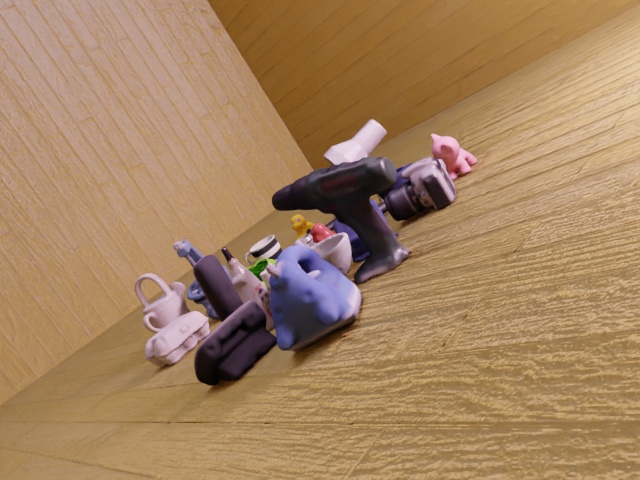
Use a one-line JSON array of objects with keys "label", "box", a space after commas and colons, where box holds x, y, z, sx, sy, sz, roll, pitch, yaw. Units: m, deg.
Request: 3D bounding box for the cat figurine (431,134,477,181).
[{"label": "cat figurine", "box": [0.299, -0.203, 1.322, 0.067, 0.118, 0.128, -27, 11, 31]}]

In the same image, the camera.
[{"label": "camera", "box": [0.202, -0.108, 1.197, 0.136, 0.101, 0.143, -29, 9, 21]}]

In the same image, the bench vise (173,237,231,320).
[{"label": "bench vise", "box": [-0.302, 0.091, 1.477, 0.121, 0.220, 0.207, -34, 9, -9]}]

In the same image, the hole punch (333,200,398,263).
[{"label": "hole punch", "box": [0.088, -0.021, 1.152, 0.108, 0.091, 0.101, -32, 9, 6]}]

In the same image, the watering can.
[{"label": "watering can", "box": [-0.405, 0.171, 1.488, 0.101, 0.194, 0.173, -32, 9, 6]}]

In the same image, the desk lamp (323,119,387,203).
[{"label": "desk lamp", "box": [0.143, -0.204, 1.561, 0.203, 0.213, 0.118, -32, 9, 1]}]

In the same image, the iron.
[{"label": "iron", "box": [-0.018, 0.064, 0.891, 0.118, 0.141, 0.258, -30, 9, 15]}]

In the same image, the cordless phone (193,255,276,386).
[{"label": "cordless phone", "box": [-0.171, 0.128, 0.933, 0.094, 0.185, 0.148, -25, 12, 41]}]

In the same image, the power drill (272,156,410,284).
[{"label": "power drill", "box": [0.049, -0.036, 0.981, 0.229, 0.208, 0.076, -27, 10, 30]}]

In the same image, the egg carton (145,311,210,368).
[{"label": "egg carton", "box": [-0.326, 0.227, 1.315, 0.107, 0.069, 0.151, -24, 12, 44]}]

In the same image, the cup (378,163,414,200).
[{"label": "cup", "box": [0.188, -0.112, 1.288, 0.118, 0.095, 0.091, -37, 10, -25]}]

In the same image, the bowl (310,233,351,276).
[{"label": "bowl", "box": [-0.002, 0.060, 1.076, 0.167, 0.075, 0.167, -32, 9, 6]}]

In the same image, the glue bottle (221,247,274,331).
[{"label": "glue bottle", "box": [-0.134, 0.087, 1.068, 0.037, 0.173, 0.078, -30, 9, 15]}]

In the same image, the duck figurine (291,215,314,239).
[{"label": "duck figurine", "box": [-0.054, -0.041, 1.776, 0.077, 0.086, 0.105, -28, 10, 28]}]

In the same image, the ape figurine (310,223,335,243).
[{"label": "ape figurine", "box": [0.012, 0.005, 1.276, 0.076, 0.092, 0.078, -32, 9, 5]}]
